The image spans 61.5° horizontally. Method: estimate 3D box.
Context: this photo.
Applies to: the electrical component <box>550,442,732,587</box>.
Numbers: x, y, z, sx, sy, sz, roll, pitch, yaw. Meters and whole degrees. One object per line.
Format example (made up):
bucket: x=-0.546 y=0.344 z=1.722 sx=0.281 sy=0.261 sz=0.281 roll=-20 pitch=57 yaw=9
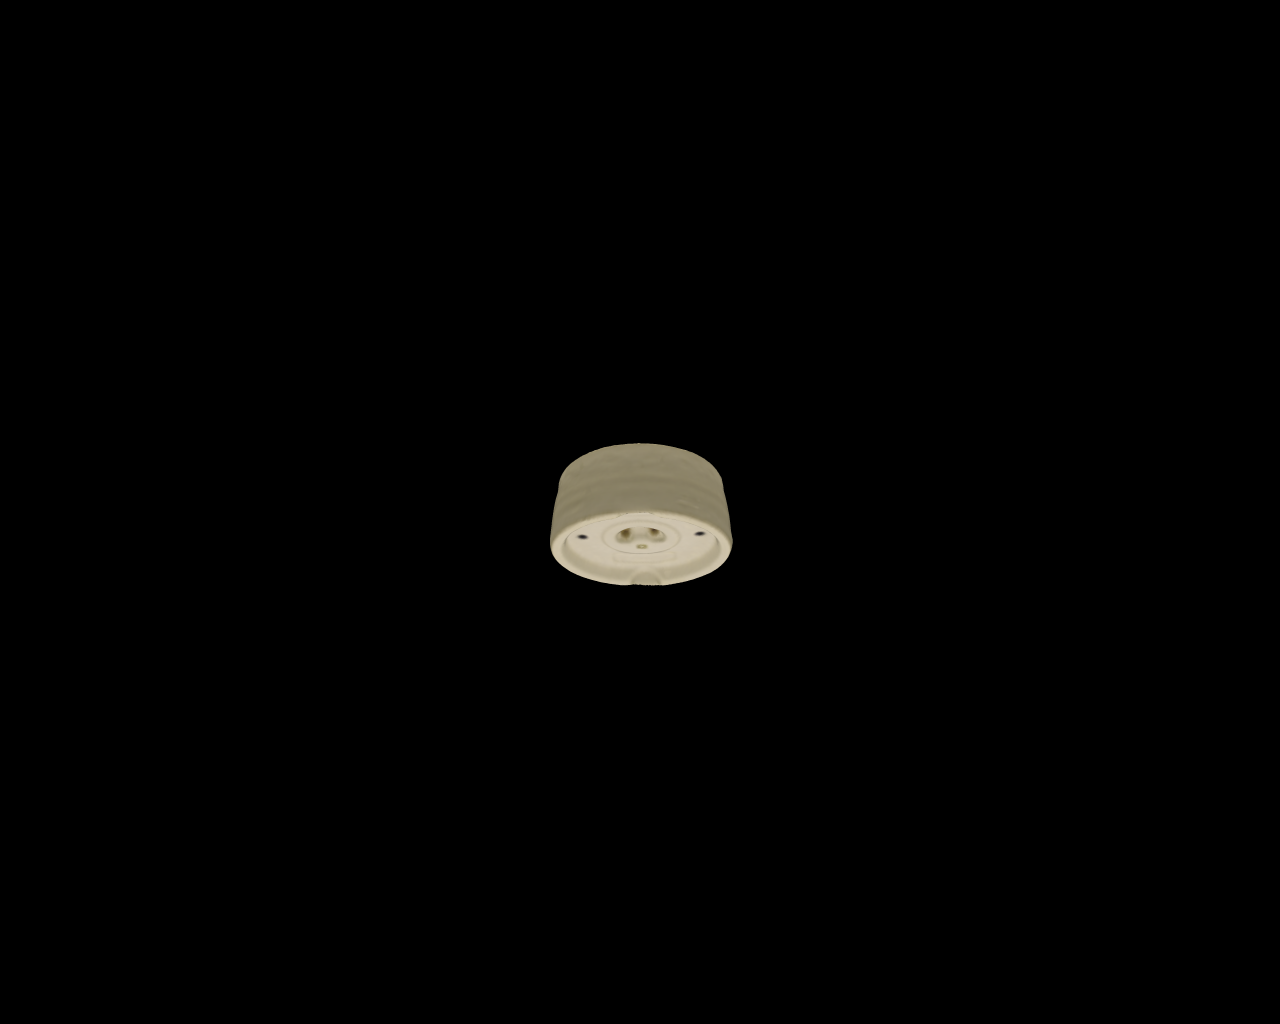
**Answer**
electrical component: x=0.001 y=-0.003 z=0.650 sx=0.108 sy=0.060 sz=0.108 roll=0 pitch=-27 yaw=0
